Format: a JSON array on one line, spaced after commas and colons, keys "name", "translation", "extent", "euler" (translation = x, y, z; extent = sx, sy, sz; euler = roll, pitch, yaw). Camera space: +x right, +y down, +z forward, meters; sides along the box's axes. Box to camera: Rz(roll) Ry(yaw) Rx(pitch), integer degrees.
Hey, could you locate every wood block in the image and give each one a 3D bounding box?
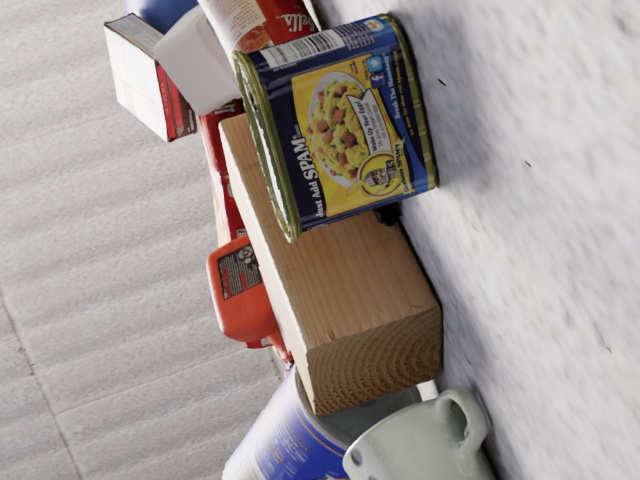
[{"name": "wood block", "translation": [0.004, 0.004, 0.740], "extent": [0.090, 0.090, 0.206], "euler": [83, 168, -52]}]

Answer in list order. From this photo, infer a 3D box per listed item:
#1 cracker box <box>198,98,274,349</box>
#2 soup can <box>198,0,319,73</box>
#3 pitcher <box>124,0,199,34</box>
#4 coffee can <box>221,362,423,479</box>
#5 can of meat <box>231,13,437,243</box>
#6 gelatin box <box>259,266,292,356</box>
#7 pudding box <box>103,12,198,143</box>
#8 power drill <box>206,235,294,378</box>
[{"name": "cracker box", "translation": [-0.068, -0.027, 1.031], "extent": [0.164, 0.072, 0.214], "euler": [-111, 12, -51]}, {"name": "soup can", "translation": [-0.043, -0.156, 0.754], "extent": [0.068, 0.068, 0.102], "euler": [87, 158, -67]}, {"name": "pitcher", "translation": [-0.140, -0.277, 1.074], "extent": [0.149, 0.144, 0.243], "euler": [37, 146, 44]}, {"name": "coffee can", "translation": [0.000, 0.153, 0.788], "extent": [0.140, 0.102, 0.103], "euler": [-58, 41, 37]}, {"name": "can of meat", "translation": [0.008, -0.060, 0.559], "extent": [0.057, 0.084, 0.102], "euler": [-120, 13, -62]}, {"name": "gelatin box", "translation": [0.007, 0.040, 0.816], "extent": [0.073, 0.089, 0.030], "euler": [71, 159, 8]}, {"name": "pudding box", "translation": [-0.163, -0.157, 1.026], "extent": [0.114, 0.039, 0.090], "euler": [37, 142, 42]}, {"name": "power drill", "translation": [-0.026, 0.097, 0.904], "extent": [0.187, 0.057, 0.184], "euler": [60, -173, -43]}]
